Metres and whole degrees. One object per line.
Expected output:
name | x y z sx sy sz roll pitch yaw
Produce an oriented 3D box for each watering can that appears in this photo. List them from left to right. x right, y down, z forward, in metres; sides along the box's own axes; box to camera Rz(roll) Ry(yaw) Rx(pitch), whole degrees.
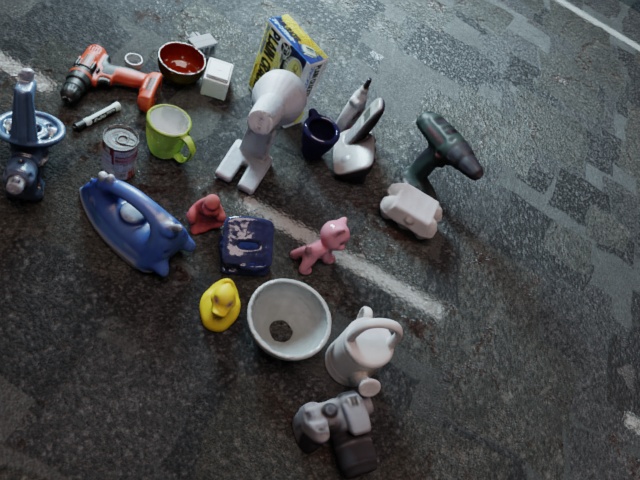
watering can | 0.089 0.203 1.066 0.101 0.194 0.172 -7 61 -26

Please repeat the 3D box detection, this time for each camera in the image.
camera | 0.041 0.347 1.011 0.143 0.100 0.136 -6 61 -26

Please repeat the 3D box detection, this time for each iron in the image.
iron | -0.357 -0.055 1.082 0.258 0.141 0.119 37 52 4

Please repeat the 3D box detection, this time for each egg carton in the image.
egg carton | 0.219 -0.069 1.378 0.150 0.069 0.107 30 52 -2

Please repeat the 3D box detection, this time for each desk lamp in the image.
desk lamp | -0.124 -0.243 1.257 0.118 0.213 0.203 26 52 -4

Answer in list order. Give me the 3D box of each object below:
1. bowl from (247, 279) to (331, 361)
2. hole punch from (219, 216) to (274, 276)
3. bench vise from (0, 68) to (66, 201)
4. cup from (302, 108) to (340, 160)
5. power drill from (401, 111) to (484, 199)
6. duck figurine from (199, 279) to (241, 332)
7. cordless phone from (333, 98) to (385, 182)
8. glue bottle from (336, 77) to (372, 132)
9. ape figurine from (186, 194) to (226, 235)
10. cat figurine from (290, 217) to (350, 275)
bowl | -0.066 0.163 1.103 0.168 0.074 0.167 11 55 -16
hole punch | -0.146 0.013 1.158 0.109 0.091 0.101 4 57 -20
bench vise | -0.527 -0.189 1.049 0.122 0.219 0.207 -10 63 -27
cup | -0.013 -0.249 1.382 0.092 0.095 0.117 -9 63 -27
power drill | 0.287 -0.188 1.396 0.076 0.208 0.229 -13 64 -28
duck figurine | -0.183 0.112 1.081 0.077 0.086 0.104 19 53 -10
cordless phone | 0.101 -0.240 1.367 0.094 0.185 0.147 11 55 -16
glue bottle | 0.091 -0.341 1.436 0.037 0.173 0.078 41 53 7
ape figurine | -0.228 -0.060 1.170 0.078 0.092 0.076 19 53 -10
cat figurine | 0.011 0.004 1.212 0.128 0.117 0.067 -26 71 -33
